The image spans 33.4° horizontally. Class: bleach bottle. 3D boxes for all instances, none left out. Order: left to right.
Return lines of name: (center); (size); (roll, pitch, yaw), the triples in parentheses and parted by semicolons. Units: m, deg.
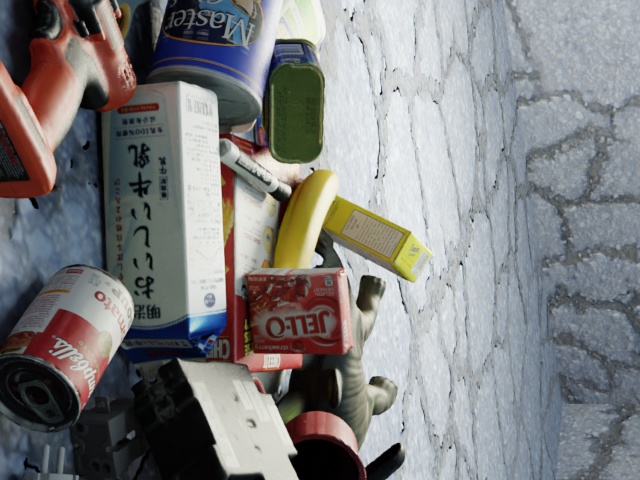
bleach bottle: (-0.063, -0.183, 1.105); (0.250, 0.068, 0.102); (-68, 151, -45)

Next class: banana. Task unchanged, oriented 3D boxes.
banana: (-0.010, -0.016, 1.040); (0.197, 0.037, 0.069); (-65, 146, -52)

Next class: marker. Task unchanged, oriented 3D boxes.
marker: (-0.058, -0.060, 0.947); (0.121, 0.020, 0.020); (35, 55, -60)

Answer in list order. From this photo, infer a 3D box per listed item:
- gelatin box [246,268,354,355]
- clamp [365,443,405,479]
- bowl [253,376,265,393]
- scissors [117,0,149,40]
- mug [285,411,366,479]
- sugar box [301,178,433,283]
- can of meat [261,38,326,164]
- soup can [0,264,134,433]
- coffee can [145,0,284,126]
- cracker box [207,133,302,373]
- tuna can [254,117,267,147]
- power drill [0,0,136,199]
gelatin box: (-0.018, 0.063, 0.938); (0.030, 0.089, 0.073); (-25, 112, -66)
clamp: (-0.002, 0.283, 1.094); (0.036, 0.164, 0.210); (-79, 174, -75)
bowl: (-0.084, 0.204, 0.964); (0.162, 0.055, 0.162); (-2, 90, -82)
scissors: (-0.160, -0.225, 0.899); (0.201, 0.016, 0.096); (-67, 148, -52)
mug: (-0.008, 0.225, 1.020); (0.081, 0.093, 0.117); (-87, -160, -79)
sugar box: (0.031, -0.016, 1.176); (0.048, 0.176, 0.093); (-58, 154, -4)
can of meat: (-0.025, -0.130, 1.000); (0.084, 0.057, 0.102); (-103, -167, -66)
soup can: (-0.176, 0.072, 0.731); (0.102, 0.069, 0.068); (-68, 149, -52)
coffee can: (-0.089, -0.185, 0.942); (0.102, 0.103, 0.140); (46, 51, -61)
cracker box: (-0.077, 0.018, 1.016); (0.164, 0.072, 0.214); (12, 76, -69)
tuna can: (-0.043, -0.123, 1.191); (0.086, 0.034, 0.086); (-3, 90, -71)
power drill: (-0.193, -0.133, 0.727); (0.187, 0.057, 0.184); (-71, 151, -47)
